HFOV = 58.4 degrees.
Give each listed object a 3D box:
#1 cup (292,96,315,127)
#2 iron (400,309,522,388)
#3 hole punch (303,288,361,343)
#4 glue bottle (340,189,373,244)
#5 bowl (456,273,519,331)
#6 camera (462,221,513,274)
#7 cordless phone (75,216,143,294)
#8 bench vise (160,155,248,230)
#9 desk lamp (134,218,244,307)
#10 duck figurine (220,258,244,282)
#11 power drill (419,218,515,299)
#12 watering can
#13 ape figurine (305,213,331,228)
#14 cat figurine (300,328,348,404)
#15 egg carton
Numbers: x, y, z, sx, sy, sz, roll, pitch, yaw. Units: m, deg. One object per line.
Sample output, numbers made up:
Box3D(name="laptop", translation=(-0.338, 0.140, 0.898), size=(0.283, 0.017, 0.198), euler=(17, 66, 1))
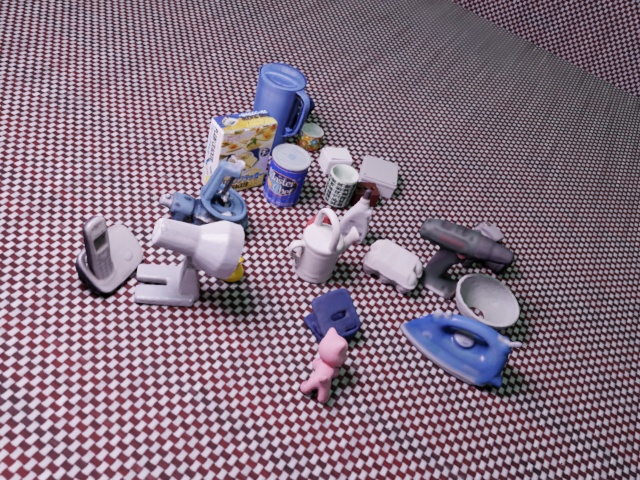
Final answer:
Box3D(name="cup", translation=(-0.070, -0.387, 1.768), size=(0.092, 0.095, 0.117), euler=(12, 45, -10))
Box3D(name="iron", translation=(0.321, 0.222, 1.306), size=(0.258, 0.141, 0.119), euler=(27, 44, 5))
Box3D(name="hole punch", translation=(0.035, 0.173, 1.276), size=(0.109, 0.091, 0.101), euler=(-18, 57, -34))
Box3D(name="glue bottle", translation=(0.101, -0.065, 1.471), size=(0.078, 0.173, 0.037), euler=(20, 44, -2))
Box3D(name="bowl", translation=(0.409, 0.169, 1.440), size=(0.167, 0.074, 0.167), euler=(11, 45, -11))
Box3D(name="camera", translation=(0.461, 0.025, 1.579), size=(0.143, 0.101, 0.136), euler=(-20, 58, -35))
Box3D(name="cordless phone", translation=(-0.434, 0.007, 1.184), size=(0.094, 0.185, 0.148), euler=(26, 44, 4))
Box3D(name="bench vise", translation=(-0.254, -0.095, 1.327), size=(0.208, 0.219, 0.121), euler=(-12, 54, -30))
Box3D(name="desk lamp", translation=(-0.274, 0.042, 1.192), size=(0.204, 0.213, 0.118), euler=(5, 47, -17))
Box3D(name="duck figurine", translation=(-0.216, 0.037, 1.312), size=(0.104, 0.086, 0.078), euler=(37, 46, 15))
Box3D(name="power drill", translation=(0.340, 0.049, 1.431), size=(0.229, 0.208, 0.076), euler=(30, 45, 9))
Box3D(name="watering can", translation=(0.011, 0.003, 1.356), size=(0.173, 0.194, 0.100), euler=(-29, 63, -39))
Box3D(name="ape figurine", translation=(0.005, -0.041, 1.469), size=(0.076, 0.092, 0.078), euler=(27, 44, 5))
Box3D(name="cat figurine", translation=(0.019, 0.251, 1.177), size=(0.067, 0.117, 0.128), euler=(24, 44, 2))
Box3D(name="egg carton", translation=(0.186, 0.066, 1.455), size=(0.150, 0.069, 0.107), euler=(30, 45, 8))
